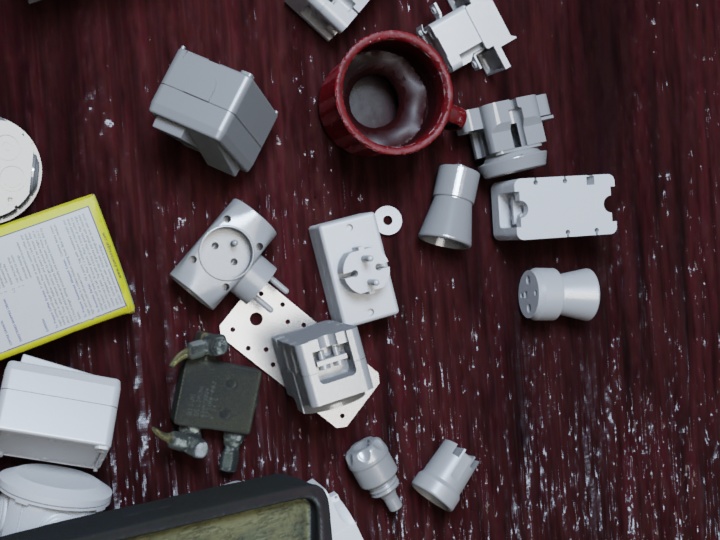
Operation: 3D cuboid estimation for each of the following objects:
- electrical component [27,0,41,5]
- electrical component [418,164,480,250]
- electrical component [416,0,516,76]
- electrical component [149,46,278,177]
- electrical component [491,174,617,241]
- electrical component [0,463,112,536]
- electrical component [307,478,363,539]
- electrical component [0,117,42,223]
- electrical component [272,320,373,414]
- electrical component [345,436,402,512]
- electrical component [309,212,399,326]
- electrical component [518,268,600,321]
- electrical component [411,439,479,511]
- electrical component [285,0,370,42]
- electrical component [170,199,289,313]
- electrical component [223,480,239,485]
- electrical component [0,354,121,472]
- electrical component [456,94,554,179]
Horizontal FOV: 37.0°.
[{"bbox_3d":[-0.180,-0.255,0.774,0.150,0.089,0.061,-24,97,-15],"label":"electrical component"},{"bbox_3d":[0.076,-0.053,0.879,0.044,0.044,0.065,15,81,-16],"label":"electrical component"},{"bbox_3d":[0.084,-0.192,0.879,0.064,0.042,0.081,-32,99,-10],"label":"electrical component"},{"bbox_3d":[-0.107,-0.112,0.800,0.062,0.096,0.061,24,83,14],"label":"electrical component"},{"bbox_3d":[0.159,-0.052,0.895,0.089,0.056,0.050,-4,92,-16],"label":"electrical component"},{"bbox_3d":[-0.223,0.173,0.773,0.080,0.080,0.051,13,91,-16],"label":"electrical component"},{"bbox_3d":[-0.030,0.216,0.845,0.056,0.050,0.089,-27,98,-15],"label":"electrical component"},{"bbox_3d":[-0.270,-0.073,0.770,0.080,0.051,0.080,0,91,-16],"label":"electrical component"},{"bbox_3d":[-0.029,0.074,0.818,0.050,0.089,0.055,-16,95,-16],"label":"electrical component"},{"bbox_3d":[0.015,0.166,0.866,0.035,0.035,0.061,-31,101,-14],"label":"electrical component"},{"bbox_3d":[0.000,0.000,0.838,0.047,0.076,0.083,-15,95,-16],"label":"electrical component"},{"bbox_3d":[0.167,0.020,0.904,0.055,0.045,0.045,1,90,-16],"label":"electrical component"},{"bbox_3d":[0.071,0.167,0.881,0.040,0.040,0.046,40,74,-13],"label":"electrical component"},{"bbox_3d":[-0.013,-0.234,0.845,0.056,0.050,0.089,41,80,-14],"label":"electrical component"},{"bbox_3d":[-0.091,0.000,0.826,0.079,0.044,0.077,41,80,-9],"label":"electrical component"},{"bbox_3d":[-0.105,0.226,0.819,0.078,0.057,0.113,-16,95,-16],"label":"electrical component"},{"bbox_3d":[-0.226,0.101,0.774,0.096,0.061,0.061,12,61,-16],"label":"electrical component"},{"bbox_3d":[0.121,-0.108,0.883,0.078,0.058,0.057,-14,92,-16],"label":"electrical component"}]
